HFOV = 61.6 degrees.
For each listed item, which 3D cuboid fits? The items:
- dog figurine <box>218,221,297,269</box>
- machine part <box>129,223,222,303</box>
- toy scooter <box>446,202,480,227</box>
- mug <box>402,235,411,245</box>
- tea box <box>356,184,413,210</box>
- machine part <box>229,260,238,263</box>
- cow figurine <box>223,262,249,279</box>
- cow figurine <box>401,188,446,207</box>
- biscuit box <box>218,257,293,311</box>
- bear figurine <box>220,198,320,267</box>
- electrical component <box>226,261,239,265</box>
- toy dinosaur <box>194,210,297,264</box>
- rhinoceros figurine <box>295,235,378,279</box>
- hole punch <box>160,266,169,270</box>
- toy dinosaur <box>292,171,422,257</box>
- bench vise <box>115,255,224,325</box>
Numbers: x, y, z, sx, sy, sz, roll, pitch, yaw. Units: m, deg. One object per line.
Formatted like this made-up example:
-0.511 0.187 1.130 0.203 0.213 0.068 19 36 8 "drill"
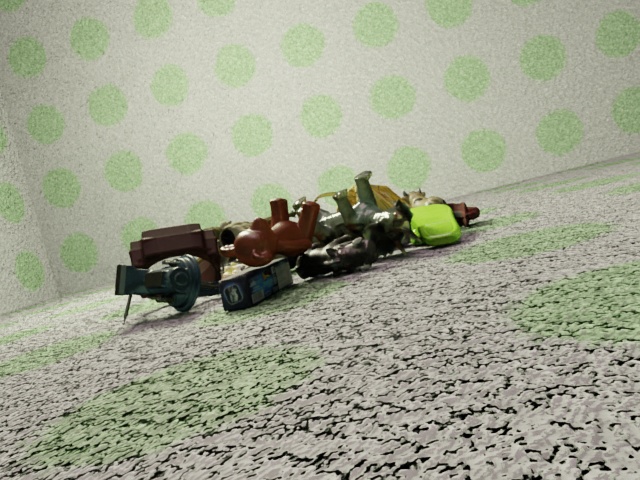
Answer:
-0.148 0.012 1.353 0.121 0.172 0.190 -26 -4 36 "dog figurine"
-0.341 0.060 1.282 0.201 0.087 0.201 -9 -39 -14 "machine part"
0.332 -0.058 1.377 0.184 0.075 0.135 -10 4 -3 "toy scooter"
0.164 -0.016 1.320 0.107 0.080 0.109 -22 6 21 "mug"
0.195 -0.084 1.500 0.098 0.068 0.170 2 33 -42 "tea box"
-0.349 0.093 1.691 0.243 0.079 0.079 -18 5 -40 "machine part"
-0.156 0.084 1.161 0.098 0.068 0.167 -8 5 1 "cow figurine"
0.307 -0.093 1.593 0.085 0.127 0.195 -12 5 -16 "cow figurine"
-0.121 0.082 1.046 0.063 0.059 0.202 -11 4 21 "biscuit box"
-0.096 -0.017 1.049 0.120 0.131 0.196 8 5 31 "bear figurine"
-0.263 0.092 1.591 0.119 0.047 0.075 -14 4 -13 "electrical component"
-0.232 0.001 1.493 0.472 0.105 0.198 -20 -2 44 "toy dinosaur"
0.034 0.033 1.099 0.190 0.073 0.112 -13 3 34 "rhinoceros figurine"
-0.364 0.108 1.446 0.116 0.092 0.142 -12 -2 -36 "hole punch"
0.051 -0.025 1.216 0.405 0.192 0.131 -17 20 41 "toy dinosaur"
-0.307 0.099 1.158 0.240 0.129 0.224 11 -25 -44 "bench vise"
